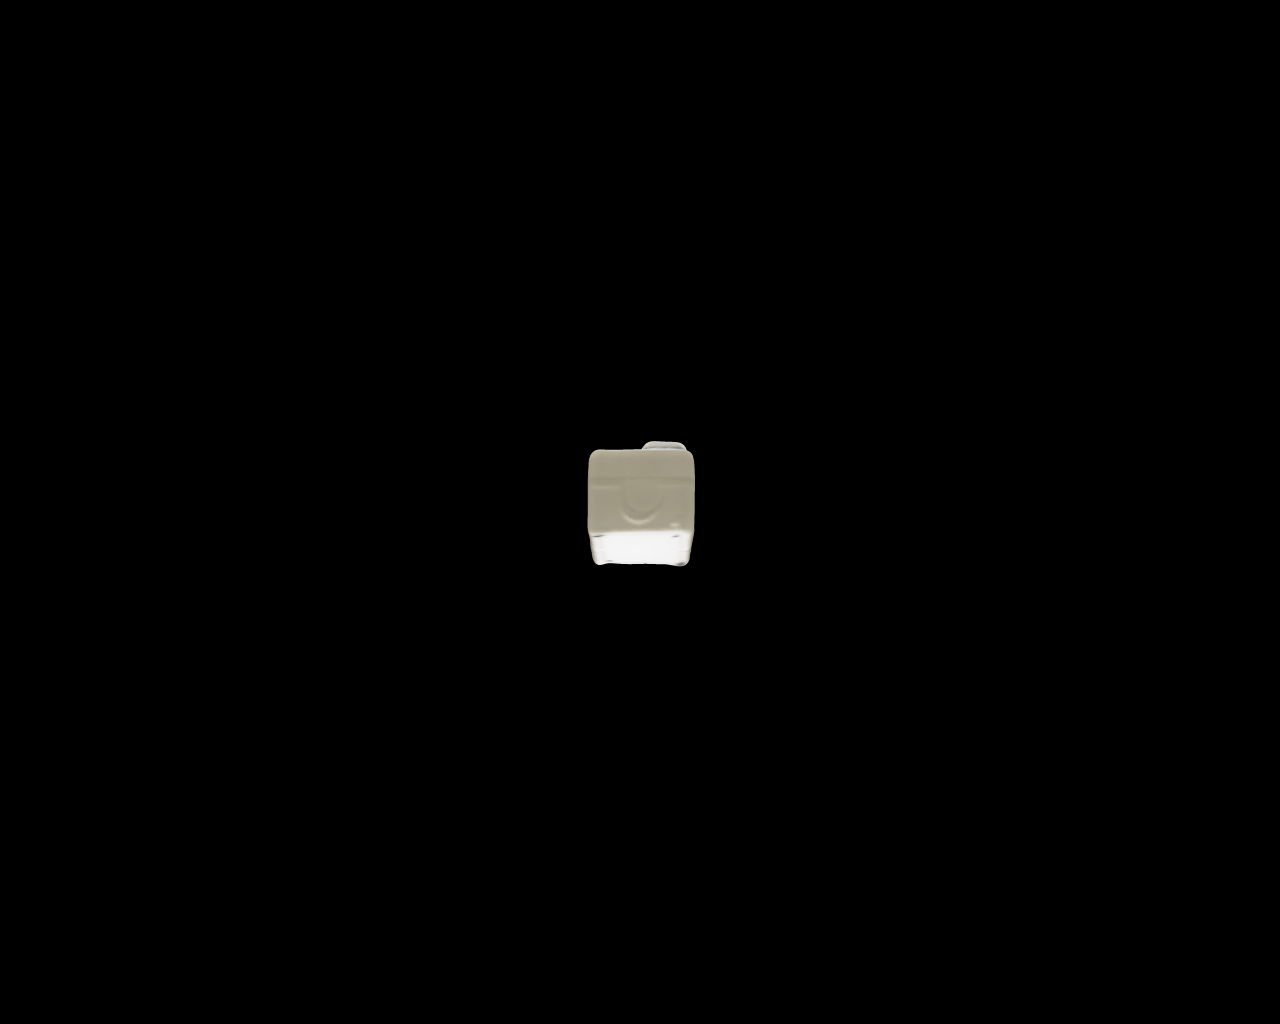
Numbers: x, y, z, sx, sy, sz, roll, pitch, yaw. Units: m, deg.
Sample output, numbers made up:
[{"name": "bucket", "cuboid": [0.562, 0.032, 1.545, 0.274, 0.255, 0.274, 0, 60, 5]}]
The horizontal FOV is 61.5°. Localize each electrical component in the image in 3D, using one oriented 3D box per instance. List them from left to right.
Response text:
[{"name": "electrical component", "cuboid": [0.001, -0.003, 0.650, 0.062, 0.061, 0.096, 0, -17, 0]}]
